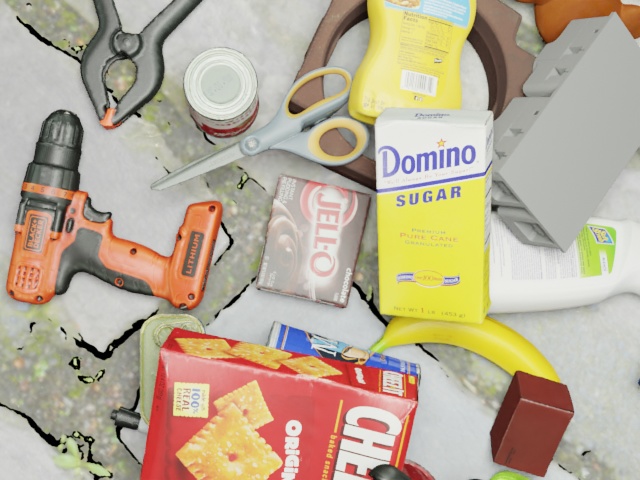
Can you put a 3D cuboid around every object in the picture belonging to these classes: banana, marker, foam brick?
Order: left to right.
[{"bbox_3d":[-0.139,0.181,1.009,0.121,0.020,0.020,16,87,-2],"label":"marker"},{"bbox_3d":[0.147,0.103,1.019,0.198,0.037,0.070,16,106,0],"label":"banana"},{"bbox_3d":[0.195,0.170,0.992,0.053,0.051,0.078,17,116,-2],"label":"foam brick"}]

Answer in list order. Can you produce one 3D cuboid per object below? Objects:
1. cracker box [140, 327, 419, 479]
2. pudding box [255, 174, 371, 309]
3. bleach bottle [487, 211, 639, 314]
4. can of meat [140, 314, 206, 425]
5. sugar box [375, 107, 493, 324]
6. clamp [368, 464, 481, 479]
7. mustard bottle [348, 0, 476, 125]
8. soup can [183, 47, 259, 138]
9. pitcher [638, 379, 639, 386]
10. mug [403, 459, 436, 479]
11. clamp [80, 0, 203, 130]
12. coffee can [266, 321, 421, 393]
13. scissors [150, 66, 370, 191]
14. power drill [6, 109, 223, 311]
[{"bbox_3d":[-0.038,0.177,0.893,0.213,0.072,0.164,12,103,2],"label":"cracker box"},{"bbox_3d":[-0.007,0.001,1.012,0.090,0.039,0.113,12,87,-2],"label":"pudding box"},{"bbox_3d":[0.227,0.026,1.001,0.250,0.068,0.102,3,69,-8],"label":"bleach bottle"},{"bbox_3d":[-0.132,0.118,0.980,0.057,0.084,0.102,-1,88,-3],"label":"can of meat"},{"bbox_3d":[0.095,-0.020,0.891,0.093,0.048,0.176,4,116,18],"label":"sugar box"},{"bbox_3d":[0.096,0.259,0.891,0.209,0.036,0.164,7,104,-44],"label":"clamp"},{"bbox_3d":[0.086,-0.192,0.929,0.096,0.058,0.191,11,87,-16],"label":"mustard bottle"},{"bbox_3d":[-0.090,-0.135,0.983,0.068,0.102,0.068,0,87,-3],"label":"soup can"},{"bbox_3d":[0.398,0.052,0.971,0.145,0.149,0.243,29,80,-18],"label":"pitcher"},{"bbox_3d":[0.064,0.259,0.983,0.117,0.081,0.093,-27,89,-3],"label":"mug"},{"bbox_3d":[-0.171,-0.189,1.015,0.120,0.039,0.171,5,91,3],"label":"clamp"},{"bbox_3d":[0.010,0.142,0.975,0.140,0.103,0.103,17,87,-2],"label":"coffee can"},{"bbox_3d":[-0.042,-0.073,0.942,0.201,0.016,0.096,-39,90,-3],"label":"scissors"},{"bbox_3d":[-0.189,-0.018,0.998,0.187,0.057,0.184,12,91,1],"label":"power drill"}]
